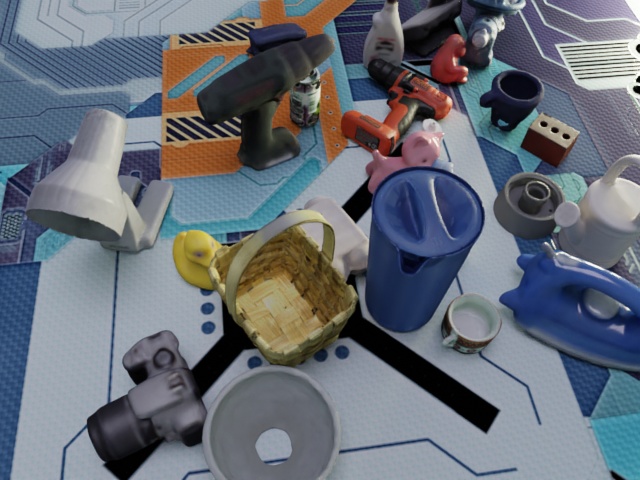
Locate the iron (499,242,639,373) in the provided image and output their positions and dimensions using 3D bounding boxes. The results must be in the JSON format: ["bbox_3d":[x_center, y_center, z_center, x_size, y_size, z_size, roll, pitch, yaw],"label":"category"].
[{"bbox_3d":[0.393,0.091,0.792,0.257,0.141,0.119,26,60,14],"label":"iron"}]

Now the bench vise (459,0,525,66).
[{"bbox_3d":[0.344,-0.460,1.099,0.121,0.220,0.207,3,57,0],"label":"bench vise"}]

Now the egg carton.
[{"bbox_3d":[0.008,0.003,0.875,0.107,0.069,0.150,-31,63,-20],"label":"egg carton"}]

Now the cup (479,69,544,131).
[{"bbox_3d":[0.332,-0.240,1.031,0.118,0.095,0.091,-17,59,-13],"label":"cup"}]

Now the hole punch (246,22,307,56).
[{"bbox_3d":[-0.086,-0.387,1.110,0.109,0.091,0.101,-15,59,-12],"label":"hole punch"}]

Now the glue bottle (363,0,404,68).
[{"bbox_3d":[0.126,-0.397,1.076,0.078,0.173,0.037,1,57,-1],"label":"glue bottle"}]

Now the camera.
[{"bbox_3d":[-0.222,0.201,0.718,0.137,0.101,0.143,-24,61,-17],"label":"camera"}]

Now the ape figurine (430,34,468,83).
[{"bbox_3d":[0.254,-0.353,1.102,0.076,0.092,0.078,4,57,1],"label":"ape figurine"}]

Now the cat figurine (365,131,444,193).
[{"bbox_3d":[0.143,-0.136,0.942,0.128,0.118,0.067,-7,58,-7],"label":"cat figurine"}]

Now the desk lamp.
[{"bbox_3d":[-0.307,-0.068,0.821,0.118,0.213,0.203,8,57,3],"label":"desk lamp"}]

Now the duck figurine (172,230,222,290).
[{"bbox_3d":[-0.179,0.016,0.848,0.104,0.086,0.078,40,64,21],"label":"duck figurine"}]

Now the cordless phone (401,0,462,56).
[{"bbox_3d":[0.221,-0.475,1.124,0.094,0.185,0.148,37,63,20],"label":"cordless phone"}]

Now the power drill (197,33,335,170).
[{"bbox_3d":[-0.081,-0.218,0.931,0.230,0.208,0.075,-25,61,-17],"label":"power drill"}]

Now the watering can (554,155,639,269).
[{"bbox_3d":[0.432,-0.041,0.848,0.173,0.194,0.100,-31,63,-20],"label":"watering can"}]

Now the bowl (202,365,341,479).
[{"bbox_3d":[-0.058,0.246,0.711,0.167,0.075,0.167,1,57,-2],"label":"bowl"}]
